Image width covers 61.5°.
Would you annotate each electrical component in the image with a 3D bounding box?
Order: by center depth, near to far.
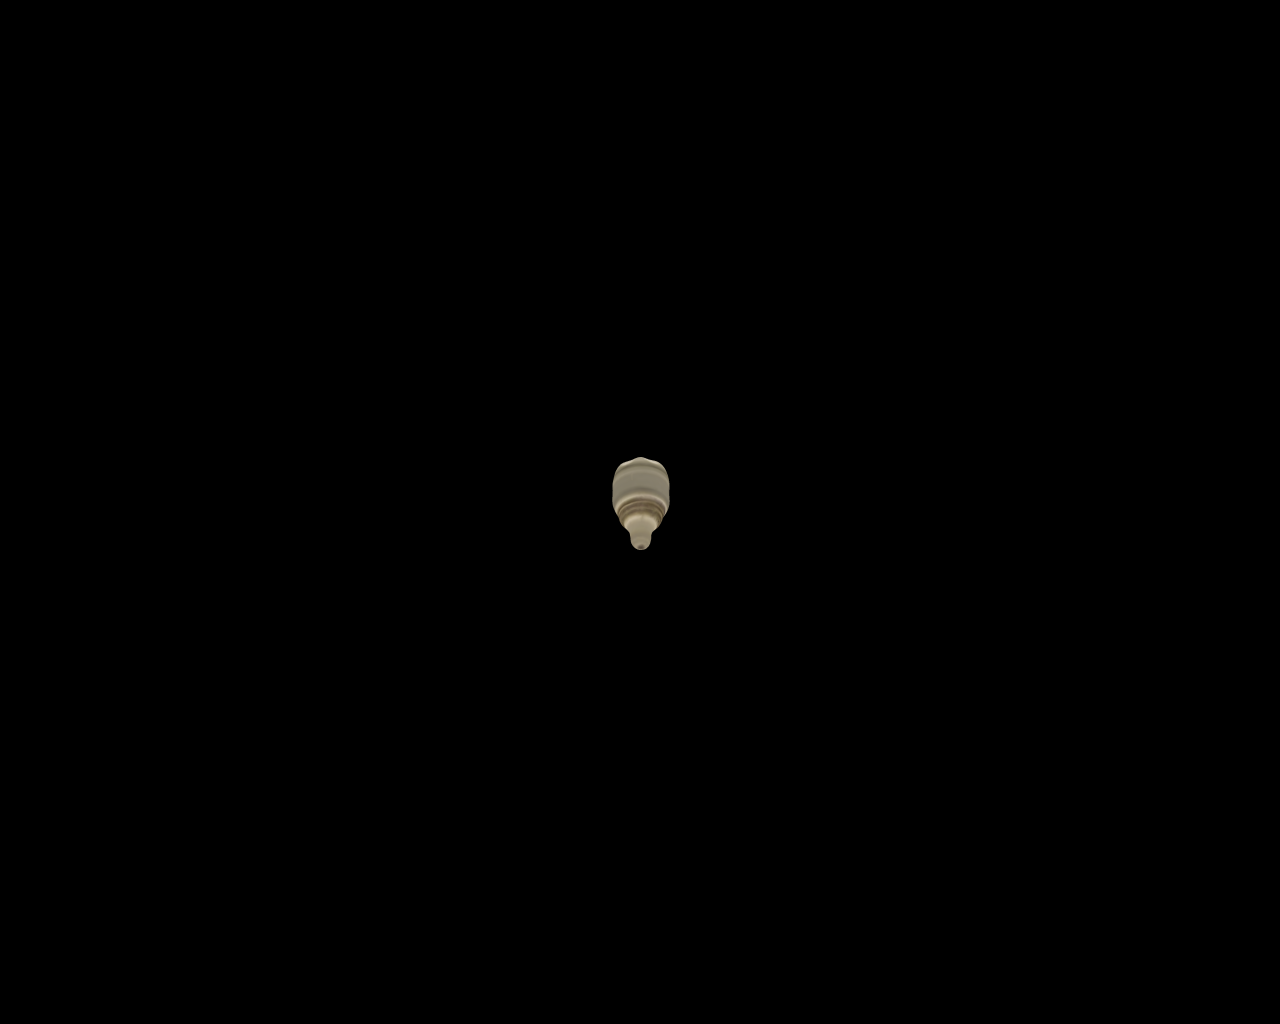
[{"bbox_3d":[0.001,-0.003,0.650,0.035,0.061,0.035,0,-39,0],"label":"electrical component"}]
